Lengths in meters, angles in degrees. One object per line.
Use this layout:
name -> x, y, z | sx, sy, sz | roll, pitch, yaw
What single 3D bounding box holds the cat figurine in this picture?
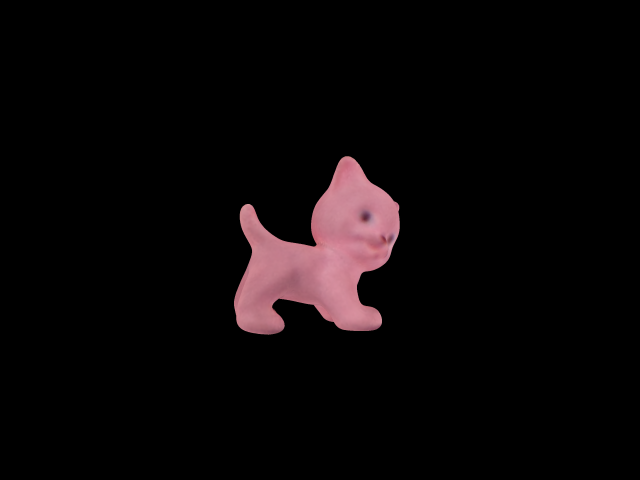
cat figurine -> 0.004, 0.001, 0.400 | 0.128, 0.118, 0.067 | 0, 0, -15
